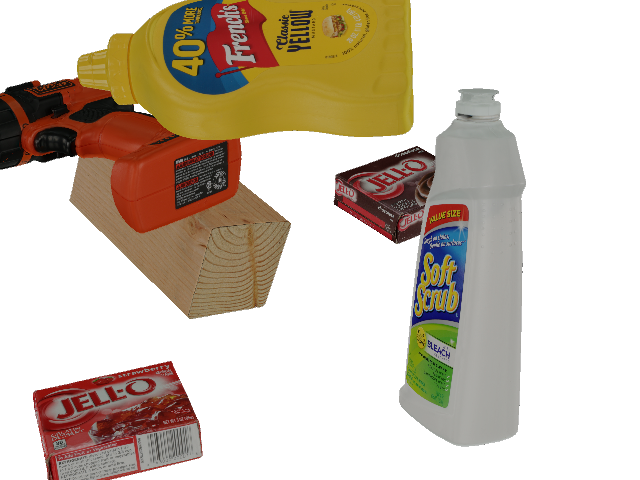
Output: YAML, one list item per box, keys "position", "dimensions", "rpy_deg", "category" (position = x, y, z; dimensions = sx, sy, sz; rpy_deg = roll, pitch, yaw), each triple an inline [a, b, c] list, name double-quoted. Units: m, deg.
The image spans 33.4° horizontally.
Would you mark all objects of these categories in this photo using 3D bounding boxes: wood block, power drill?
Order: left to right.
- position: [-0.162, -0.063, 0.729]
  dimensions: [0.188, 0.057, 0.184]
  rpy_deg: [23, 34, 34]
  category: "power drill"
- position: [-0.133, -0.027, 0.971]
  dimensions: [0.090, 0.091, 0.206]
  rpy_deg: [-6, 34, -44]
  category: "wood block"

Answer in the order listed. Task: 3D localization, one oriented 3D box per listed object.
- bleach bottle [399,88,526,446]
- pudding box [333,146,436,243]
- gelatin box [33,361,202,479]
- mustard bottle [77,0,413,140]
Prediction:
- position: [0.105, 0.016, 0.777]
  dimensions: [0.068, 0.251, 0.103]
  rpy_deg: [-6, 16, -23]
  category: "bleach bottle"
- position: [0.083, -0.046, 1.019]
  dimensions: [0.113, 0.039, 0.090]
  rpy_deg: [-20, 40, -37]
  category: "pudding box"
- position: [-0.122, 0.109, 0.638]
  dimensions: [0.089, 0.030, 0.073]
  rpy_deg: [-10, 25, -17]
  category: "gelatin box"
- position: [-0.043, -0.101, 0.610]
  dimensions: [0.191, 0.096, 0.058]
  rpy_deg: [-2, -35, 5]
  category: "mustard bottle"
